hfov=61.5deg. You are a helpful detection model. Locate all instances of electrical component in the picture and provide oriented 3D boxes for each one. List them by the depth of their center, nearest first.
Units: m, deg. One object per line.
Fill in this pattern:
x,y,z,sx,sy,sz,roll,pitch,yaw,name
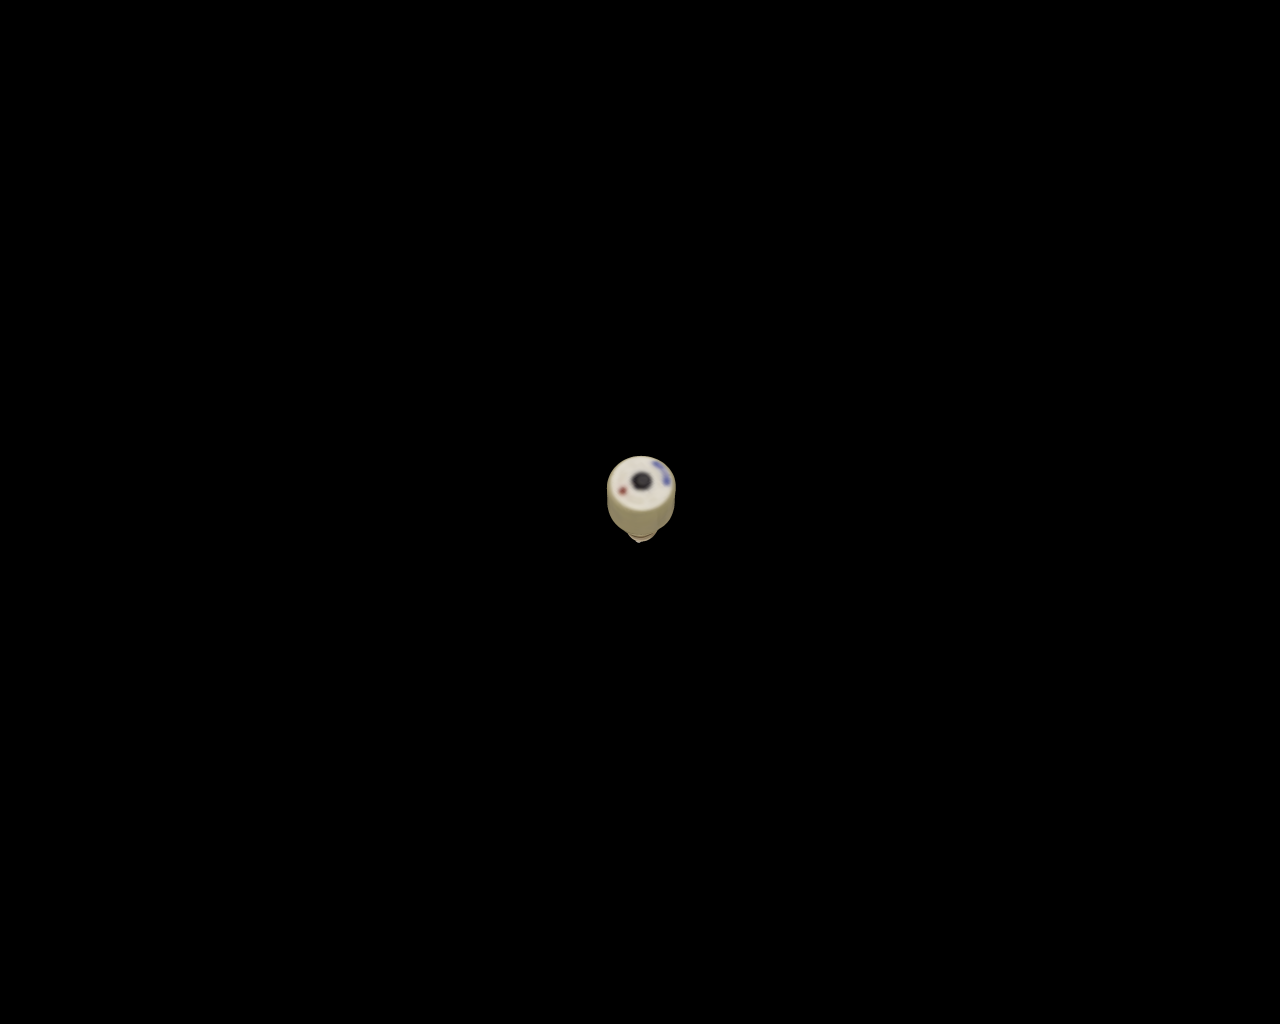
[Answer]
0.001,-0.003,0.650,0.040,0.040,0.078,0,-27,0,electrical component
